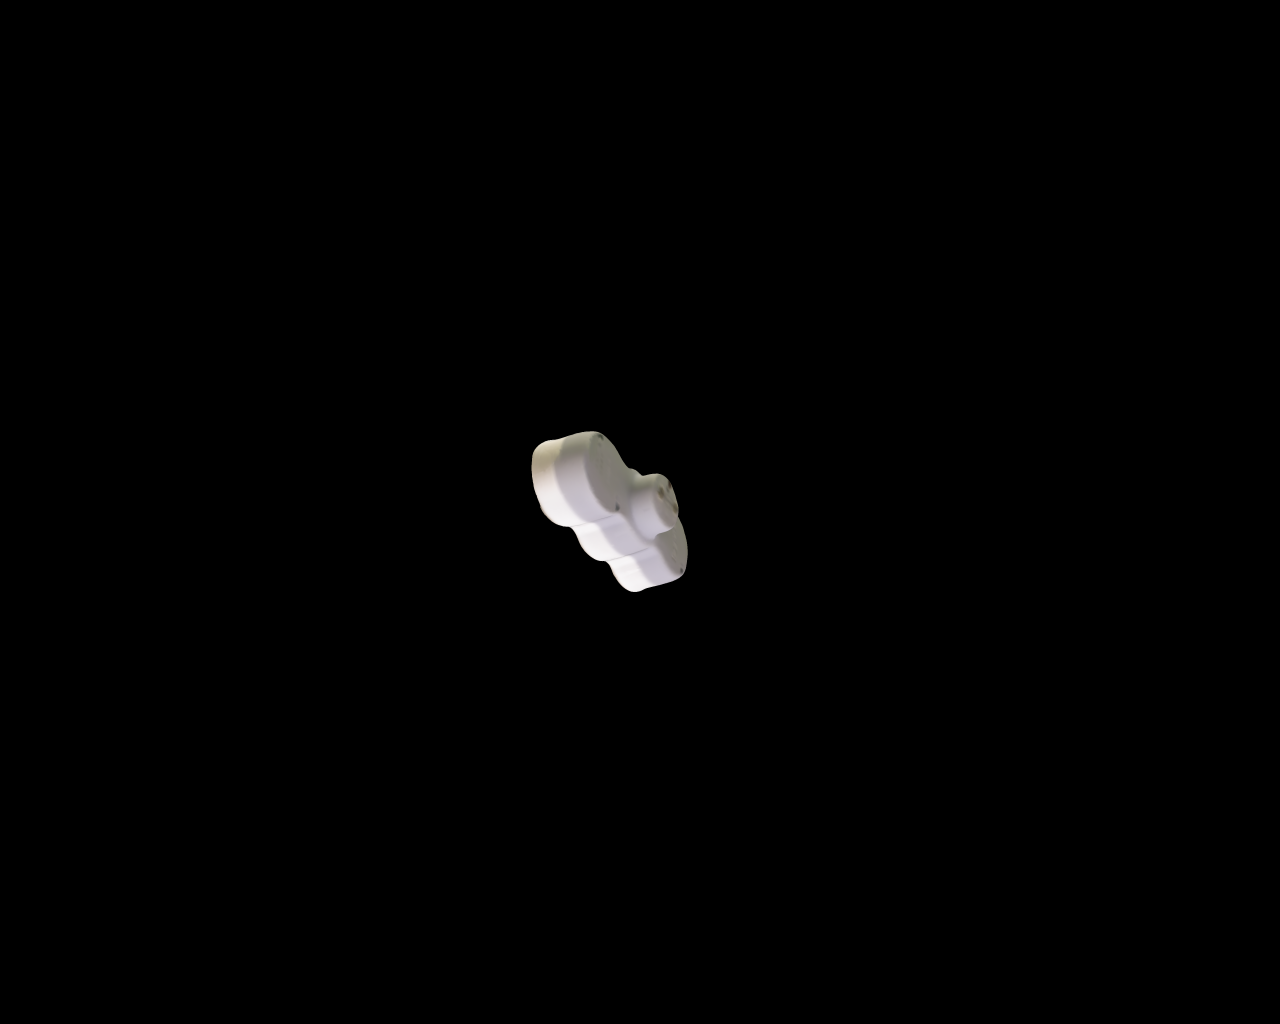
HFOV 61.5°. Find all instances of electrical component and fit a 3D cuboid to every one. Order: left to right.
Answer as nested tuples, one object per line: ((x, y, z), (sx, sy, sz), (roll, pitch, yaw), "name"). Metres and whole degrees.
((0.001, -0.003, 0.650), (0.073, 0.052, 0.138), (-16, -37, 22), "electrical component")
